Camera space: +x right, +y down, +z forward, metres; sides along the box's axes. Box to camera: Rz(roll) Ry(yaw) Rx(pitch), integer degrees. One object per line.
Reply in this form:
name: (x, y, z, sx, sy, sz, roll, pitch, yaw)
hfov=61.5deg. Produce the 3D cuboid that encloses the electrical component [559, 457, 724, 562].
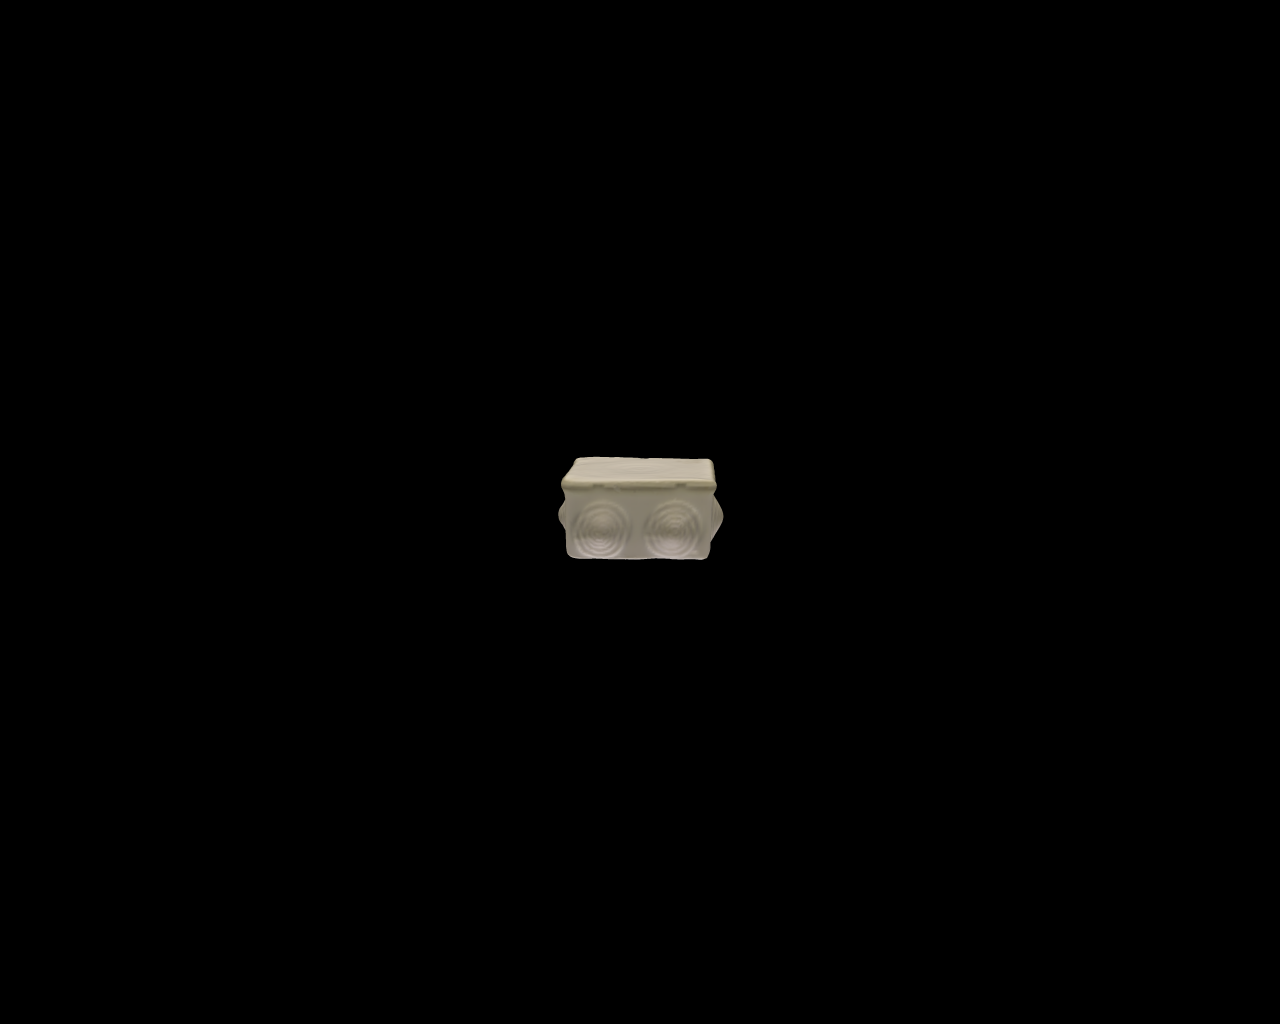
electrical component: (0.001, -0.003, 0.650, 0.100, 0.048, 0.100, 0, 12, 2)
